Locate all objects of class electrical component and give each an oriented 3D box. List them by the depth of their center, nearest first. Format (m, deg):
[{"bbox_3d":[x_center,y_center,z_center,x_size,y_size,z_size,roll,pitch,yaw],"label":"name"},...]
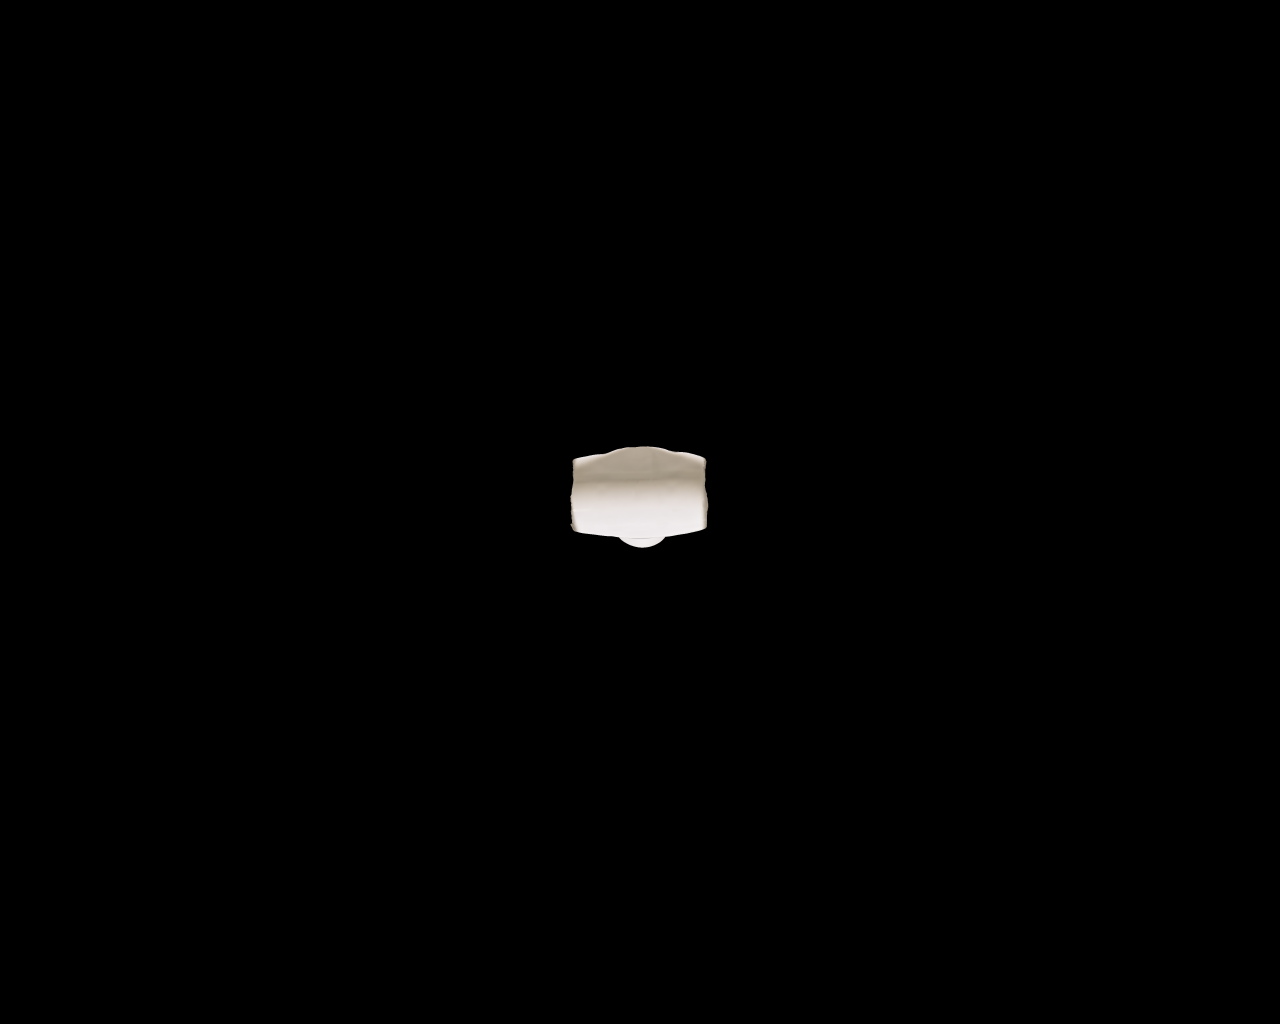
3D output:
[{"bbox_3d":[0.001,-0.003,0.650,0.077,0.044,0.079,-1,-28,2],"label":"electrical component"}]
